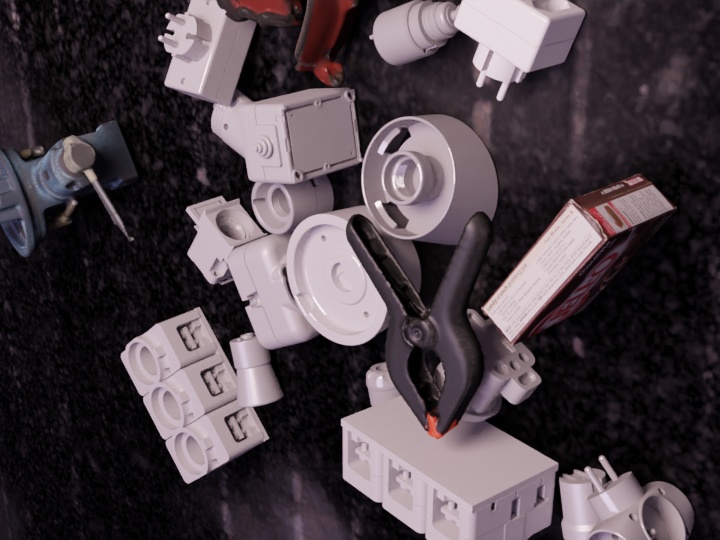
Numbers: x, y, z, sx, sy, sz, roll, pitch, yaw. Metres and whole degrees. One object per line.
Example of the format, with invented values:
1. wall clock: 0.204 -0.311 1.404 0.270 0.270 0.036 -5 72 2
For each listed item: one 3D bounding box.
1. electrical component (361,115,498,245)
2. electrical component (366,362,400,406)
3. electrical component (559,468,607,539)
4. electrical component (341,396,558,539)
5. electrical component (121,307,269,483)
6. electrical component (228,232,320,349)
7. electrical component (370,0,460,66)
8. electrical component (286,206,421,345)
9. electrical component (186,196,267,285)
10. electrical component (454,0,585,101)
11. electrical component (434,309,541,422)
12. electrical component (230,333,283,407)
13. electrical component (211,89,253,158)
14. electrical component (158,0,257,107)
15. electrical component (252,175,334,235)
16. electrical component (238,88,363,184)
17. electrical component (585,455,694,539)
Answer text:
1. electrical component: 0.051 -0.067 0.804 0.099 0.064 0.099 3 95 42
2. electrical component: 0.026 0.110 0.904 0.035 0.035 0.061 5 112 42
3. electrical component: 0.167 0.174 0.793 0.040 0.040 0.046 -3 99 44
4. electrical component: 0.065 0.158 0.829 0.150 0.089 0.061 26 124 46
5. electrical component: -0.171 0.128 1.078 0.089 0.062 0.150 -35 81 44
6. electrical component: -0.065 0.016 0.935 0.059 0.054 0.095 -16 97 44
7. electrical component: 0.045 -0.172 0.766 0.078 0.040 0.040 -9 100 45
8. electrical component: 0.000 0.000 0.864 0.108 0.060 0.108 18 119 38
9. electrical component: -0.124 -0.024 0.987 0.081 0.042 0.063 50 135 17
10. electrical component: 0.099 -0.151 0.718 0.066 0.047 0.076 40 130 25
11. electrical component: 0.091 0.077 0.813 0.078 0.058 0.057 46 130 20
12. electrical component: -0.100 0.092 1.012 0.044 0.044 0.065 -6 98 45
13. electrical component: -0.096 -0.121 0.919 0.081 0.043 0.043 39 130 26
14. electrical component: -0.135 -0.188 0.886 0.047 0.076 0.083 20 93 37
15. electrical component: -0.058 -0.059 0.905 0.055 0.047 0.055 18 119 38
16. electrical component: -0.054 -0.105 0.847 0.061 0.096 0.061 7 111 43
17. electrical component: 0.184 0.166 0.745 0.044 0.077 0.079 -41 77 45
